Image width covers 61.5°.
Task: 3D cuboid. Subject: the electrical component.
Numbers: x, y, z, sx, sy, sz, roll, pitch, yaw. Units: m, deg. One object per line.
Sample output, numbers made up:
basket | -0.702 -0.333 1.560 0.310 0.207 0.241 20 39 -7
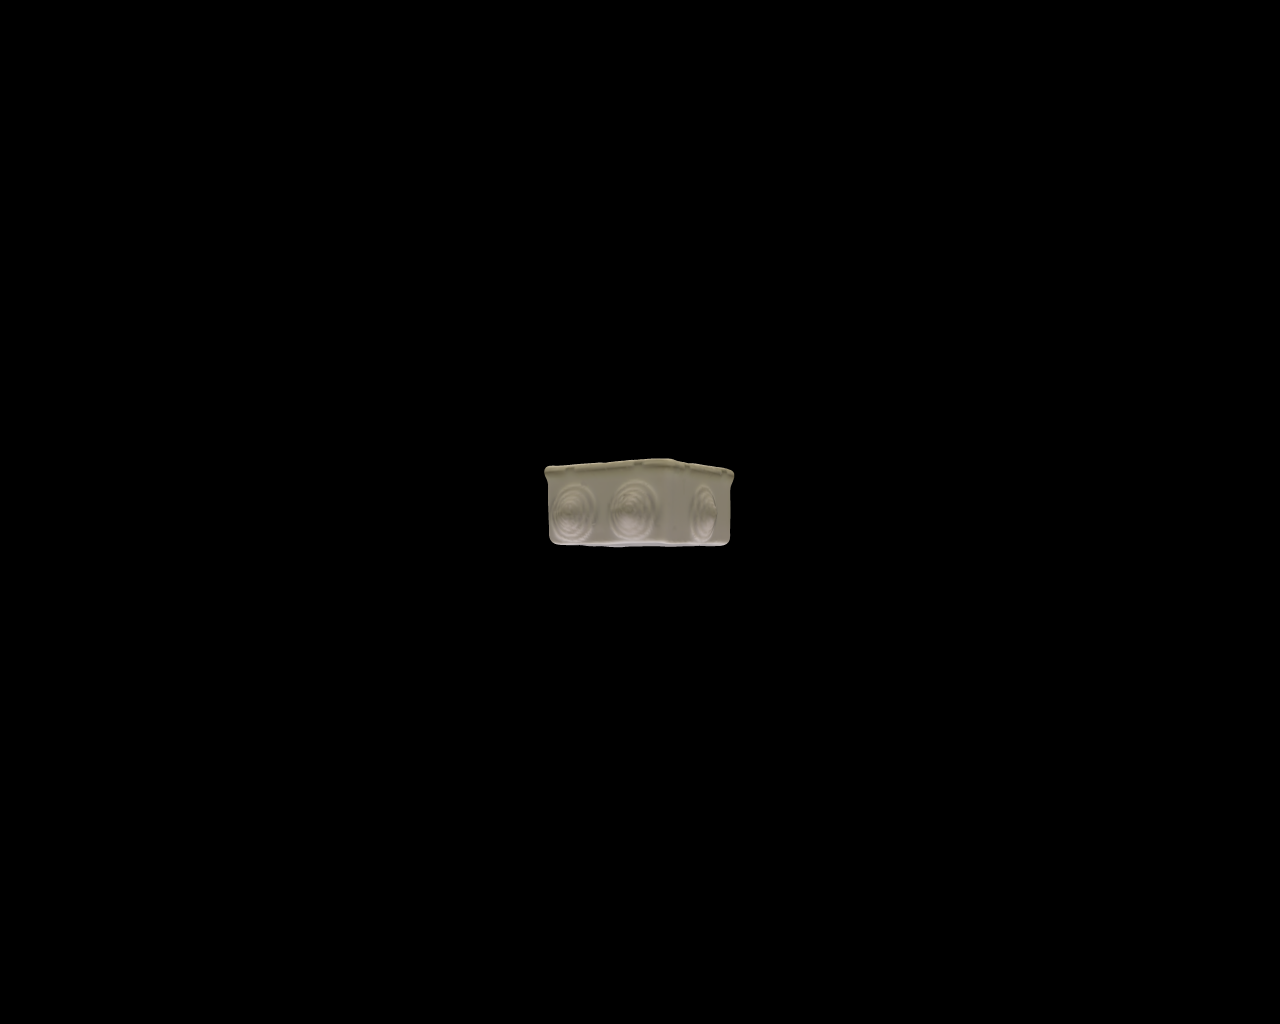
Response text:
electrical component | 0.001 -0.003 0.650 0.100 0.048 0.100 -2 -3 31
